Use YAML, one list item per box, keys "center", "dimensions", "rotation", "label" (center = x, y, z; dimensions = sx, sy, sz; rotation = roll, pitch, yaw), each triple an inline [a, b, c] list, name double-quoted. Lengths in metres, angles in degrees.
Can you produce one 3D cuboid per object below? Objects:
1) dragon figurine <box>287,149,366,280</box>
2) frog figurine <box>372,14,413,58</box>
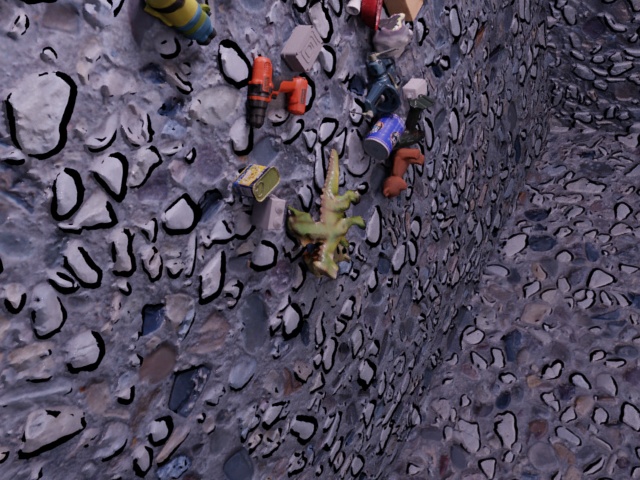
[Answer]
- center: [0.005, -0.081, 1.602]
  dimensions: [0.244, 0.121, 0.413]
  rotation: [-10, 81, -38]
  label: "dragon figurine"
- center: [0.249, -0.671, 1.752]
  dimensions: [0.138, 0.125, 0.156]
  rotation: [-30, 143, -4]
  label: "frog figurine"
